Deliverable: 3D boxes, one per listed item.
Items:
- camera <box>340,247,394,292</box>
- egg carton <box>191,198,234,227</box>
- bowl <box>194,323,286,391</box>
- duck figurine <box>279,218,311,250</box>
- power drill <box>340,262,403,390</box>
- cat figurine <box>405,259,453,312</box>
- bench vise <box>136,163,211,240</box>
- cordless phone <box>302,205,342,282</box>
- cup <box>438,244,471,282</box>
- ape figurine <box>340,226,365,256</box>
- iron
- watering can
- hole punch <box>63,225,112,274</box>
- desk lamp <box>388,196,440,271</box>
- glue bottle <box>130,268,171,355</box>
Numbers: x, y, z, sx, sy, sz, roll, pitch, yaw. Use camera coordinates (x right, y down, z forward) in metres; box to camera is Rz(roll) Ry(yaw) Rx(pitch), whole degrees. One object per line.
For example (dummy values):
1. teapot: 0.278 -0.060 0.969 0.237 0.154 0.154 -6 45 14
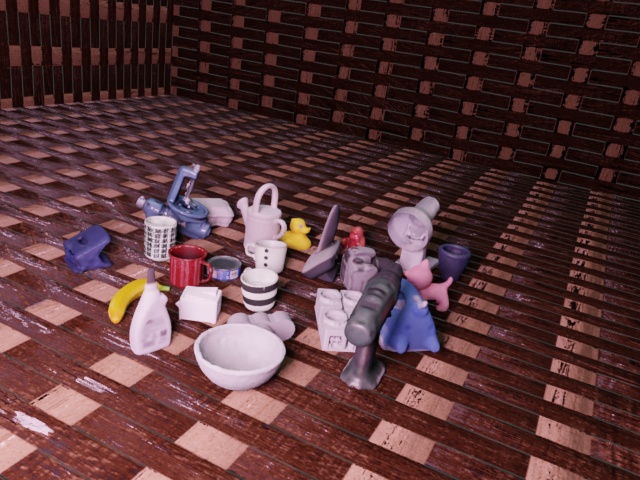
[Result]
1. camera: 0.131 0.076 1.496 0.137 0.101 0.143 3 22 -12
2. egg carton: -0.346 -0.085 1.771 0.151 0.069 0.107 -1 23 -22
3. bowl: -0.149 0.226 1.056 0.167 0.075 0.167 7 22 -3
4. duck figurine: -0.073 -0.024 1.694 0.104 0.086 0.078 15 23 17
5. power drill: 0.101 0.170 1.104 0.075 0.208 0.230 15 23 17
6. cat figurine: 0.271 0.109 1.443 0.127 0.118 0.067 9 22 3
7. bench vise: -0.408 -0.111 1.608 0.208 0.220 0.121 1 23 -17
8. cordless phone: 0.014 0.005 1.517 0.094 0.185 0.147 10 22 4
9. cup: 0.379 0.066 1.619 0.091 0.095 0.118 26 28 37
10. ape figurine: 0.104 0.003 1.681 0.076 0.092 0.077 -8 27 -35
11. iron: 0.180 0.146 1.283 0.119 0.141 0.257 2 23 -16
12. watering can: -0.166 -0.069 1.625 0.172 0.194 0.101 13 22 12
13. hole punch: -0.569 0.020 1.399 0.101 0.091 0.108 -10 28 -39
14. desk lamp: 0.270 -0.009 1.607 0.117 0.213 0.204 19 24 25
15. glue bottle: -0.322 0.133 1.093 0.078 0.173 0.037 -12 29 -41
